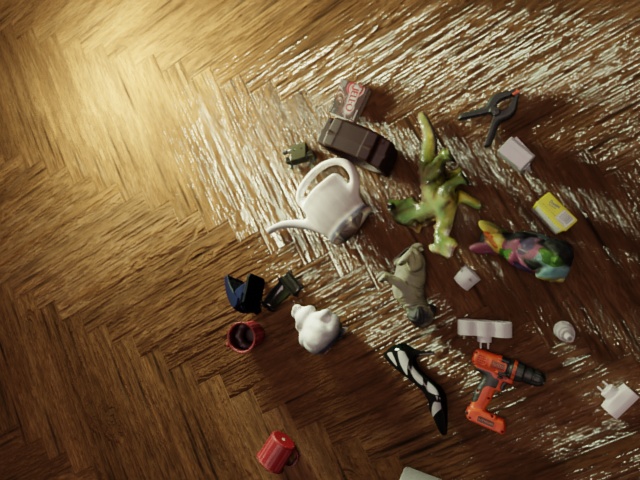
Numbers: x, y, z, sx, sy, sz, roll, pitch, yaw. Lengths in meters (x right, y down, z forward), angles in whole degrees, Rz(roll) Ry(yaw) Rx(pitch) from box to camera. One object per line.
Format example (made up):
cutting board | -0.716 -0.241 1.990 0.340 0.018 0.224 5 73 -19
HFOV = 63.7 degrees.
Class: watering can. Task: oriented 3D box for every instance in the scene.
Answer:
watering can | 0.005 -0.076 1.513 0.226 0.104 0.343 49 113 15

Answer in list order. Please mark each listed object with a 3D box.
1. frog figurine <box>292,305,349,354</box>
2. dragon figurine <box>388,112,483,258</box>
frog figurine | -0.017 0.245 1.482 0.160 0.124 0.135 43 120 4
dragon figurine | 0.288 -0.136 1.426 0.240 0.121 0.417 -34 62 20
